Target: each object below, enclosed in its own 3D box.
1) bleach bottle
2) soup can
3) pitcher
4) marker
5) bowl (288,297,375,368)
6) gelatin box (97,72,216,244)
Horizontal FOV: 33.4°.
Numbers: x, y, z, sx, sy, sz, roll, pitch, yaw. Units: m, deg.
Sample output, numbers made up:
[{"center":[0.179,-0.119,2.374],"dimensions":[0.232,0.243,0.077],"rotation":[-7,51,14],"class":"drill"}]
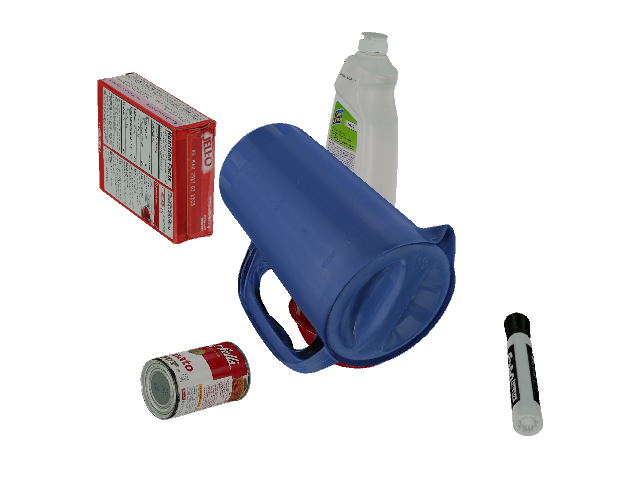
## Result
[{"center":[0.047,-0.096,1.153],"dimensions":[0.067,0.251,0.103],"rotation":[-7,24,-34],"class":"bleach bottle"},{"center":[-0.137,0.153,1.166],"dimensions":[0.102,0.068,0.069],"rotation":[-9,6,-43],"class":"soup can"},{"center":[-0.004,0.000,0.982],"dimensions":[0.149,0.145,0.243],"rotation":[-10,39,-31],"class":"pitcher"},{"center":[0.137,0.087,0.726],"dimensions":[0.020,0.020,0.121],"rotation":[0,30,7],"class":"marker"},{"center":[0.040,0.107,1.288],"dimensions":[0.162,0.055,0.162],"rotation":[4,25,-2],"class":"bowl"},{"center":[-0.096,-0.049,0.625],"dimensions":[0.030,0.073,0.089],"rotation":[-20,37,-36],"class":"gelatin box"}]
